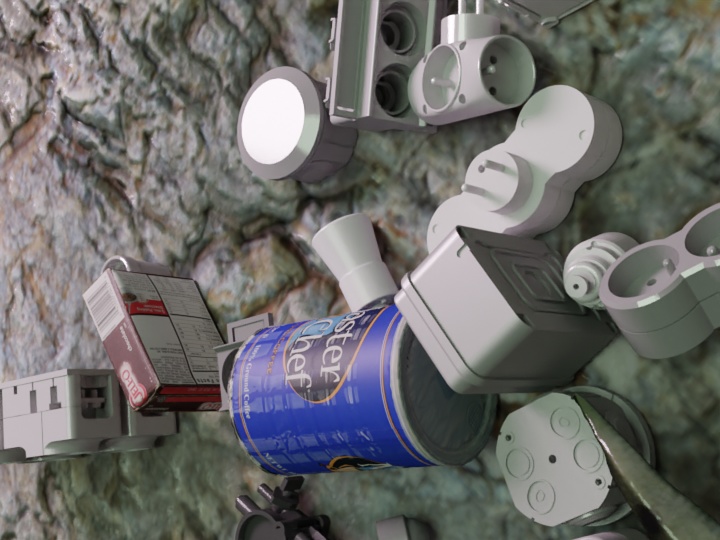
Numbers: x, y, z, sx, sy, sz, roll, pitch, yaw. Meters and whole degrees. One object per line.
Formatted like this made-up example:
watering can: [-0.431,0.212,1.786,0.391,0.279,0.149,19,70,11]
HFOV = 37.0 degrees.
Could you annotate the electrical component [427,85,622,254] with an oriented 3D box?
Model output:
electrical component: [0.088,-0.051,0.643,0.138,0.074,0.052,-51,57,24]

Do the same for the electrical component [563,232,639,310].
electrical component: [0.133,0.003,0.601,0.040,0.078,0.040,6,102,29]

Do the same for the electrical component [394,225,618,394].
electrical component: [0.083,0.025,0.612,0.057,0.113,0.078,-48,58,26]

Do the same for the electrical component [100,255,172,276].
electrical component: [-0.182,0.010,0.875,0.040,0.046,0.040,-5,82,39]

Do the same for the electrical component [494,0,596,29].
electrical component: [0.117,-0.193,0.642,0.096,0.062,0.061,-24,71,35]

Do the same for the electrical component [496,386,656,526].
electrical component: [0.122,0.106,0.613,0.080,0.051,0.080,-5,82,39]

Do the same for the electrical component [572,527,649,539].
electrical component: [0.139,0.192,0.584,0.054,0.059,0.095,-26,69,34]

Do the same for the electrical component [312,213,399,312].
electrical component: [0.000,0.000,0.732,0.044,0.044,0.065,-38,68,30]

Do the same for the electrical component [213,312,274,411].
electrical component: [-0.065,0.074,0.761,0.042,0.064,0.081,-16,75,38]

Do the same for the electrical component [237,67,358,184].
electrical component: [-0.046,-0.102,0.773,0.080,0.051,0.080,-5,82,39]

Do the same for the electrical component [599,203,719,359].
electrical component: [0.201,0.006,0.553,0.138,0.073,0.052,-29,26,17]

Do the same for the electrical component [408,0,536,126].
electrical component: [0.068,-0.134,0.668,0.077,0.044,0.079,-3,86,60]

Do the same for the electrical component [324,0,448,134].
electrical component: [0.015,-0.156,0.720,0.063,0.079,0.121,1,85,61]

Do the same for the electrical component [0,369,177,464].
electrical component: [-0.251,0.123,0.881,0.186,0.105,0.060,-14,77,38]
